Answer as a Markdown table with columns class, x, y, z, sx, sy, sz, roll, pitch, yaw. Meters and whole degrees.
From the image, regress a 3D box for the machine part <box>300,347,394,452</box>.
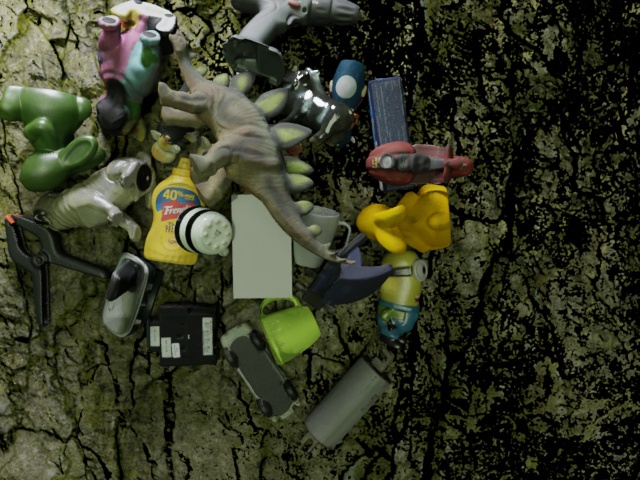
| class | x | y | z | sx | sy | sz | roll | pitch | yaw |
| --- | --- | --- | --- | --- | --- | --- | --- | --- | --- |
| machine part | 0.053 | 0.303 | 1.009 | 0.079 | 0.079 | 0.243 | 42 | 92 | -4 |

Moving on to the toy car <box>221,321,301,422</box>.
| class | x | y | z | sx | sy | sz | roll | pitch | yaw |
| --- | --- | --- | --- | --- | --- | --- | --- | --- | --- |
| toy car | -0.112 | 0.249 | 1.013 | 0.073 | 0.056 | 0.201 | -33 | 96 | -5 |

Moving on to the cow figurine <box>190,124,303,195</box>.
| class | x | y | z | sx | sy | sz | roll | pitch | yaw |
| --- | --- | --- | --- | --- | --- | --- | --- | --- | --- |
| cow figurine | -0.140 | -0.148 | 0.958 | 0.195 | 0.085 | 0.127 | -27 | 57 | -11 |

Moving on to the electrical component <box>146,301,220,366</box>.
| class | x | y | z | sx | sy | sz | roll | pitch | yaw |
| --- | --- | --- | --- | --- | --- | --- | --- | --- | --- |
| electrical component | -0.254 | 0.173 | 1.001 | 0.134 | 0.058 | 0.114 | 2 | 93 | -1 |

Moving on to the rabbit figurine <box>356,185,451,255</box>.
| class | x | y | z | sx | sy | sz | roll | pitch | yaw |
| --- | --- | --- | --- | --- | --- | --- | --- | --- | --- |
| rabbit figurine | 0.147 | -0.026 | 0.963 | 0.173 | 0.162 | 0.121 | 1 | 107 | 16 |

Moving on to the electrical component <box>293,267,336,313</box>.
| class | x | y | z | sx | sy | sz | roll | pitch | yaw |
| --- | --- | --- | --- | --- | --- | --- | --- | --- | --- |
| electrical component | -0.001 | 0.096 | 1.019 | 0.094 | 0.021 | 0.063 | 36 | 92 | -3 |

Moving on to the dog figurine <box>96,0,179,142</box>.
| class | x | y | z | sx | sy | sz | roll | pitch | yaw |
| --- | --- | --- | --- | --- | --- | --- | --- | --- | --- |
| dog figurine | -0.330 | -0.286 | 0.947 | 0.108 | 0.192 | 0.219 | 19 | 128 | -6 |

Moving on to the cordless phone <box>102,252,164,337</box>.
| class | x | y | z | sx | sy | sz | roll | pitch | yaw |
| --- | --- | --- | --- | --- | --- | --- | --- | --- | --- |
| cordless phone | -0.343 | 0.105 | 0.930 | 0.089 | 0.184 | 0.146 | 19 | 94 | -8 |

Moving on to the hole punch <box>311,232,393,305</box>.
| class | x | y | z | sx | sy | sz | roll | pitch | yaw |
| --- | --- | --- | --- | --- | --- | --- | --- | --- | --- |
| hole punch | 0.055 | 0.066 | 0.949 | 0.116 | 0.142 | 0.092 | -36 | 79 | -33 |

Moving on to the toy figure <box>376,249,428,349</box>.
| class | x | y | z | sx | sy | sz | roll | pitch | yaw |
| --- | --- | --- | --- | --- | --- | --- | --- | --- | --- |
| toy figure | 0.145 | 0.105 | 0.995 | 0.089 | 0.082 | 0.180 | 12 | 96 | -5 |

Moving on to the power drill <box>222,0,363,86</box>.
| class | x | y | z | sx | sy | sz | roll | pitch | yaw |
| --- | --- | --- | --- | --- | --- | --- | --- | --- | --- |
| power drill | -0.060 | -0.364 | 0.918 | 0.232 | 0.086 | 0.207 | 19 | 66 | 4 |

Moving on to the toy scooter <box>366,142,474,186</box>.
| class | x | y | z | sx | sy | sz | roll | pitch | yaw |
| --- | --- | --- | --- | --- | --- | --- | --- | --- | --- |
| toy scooter | 0.171 | -0.125 | 0.890 | 0.184 | 0.135 | 0.075 | 2 | 97 | 0 |

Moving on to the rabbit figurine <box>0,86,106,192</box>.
| class | x | y | z | sx | sy | sz | roll | pitch | yaw |
| --- | --- | --- | --- | --- | --- | --- | --- | --- | --- |
| rabbit figurine | -0.461 | -0.164 | 0.936 | 0.159 | 0.121 | 0.170 | 5 | 86 | -9 |

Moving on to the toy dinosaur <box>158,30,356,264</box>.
| class | x | y | z | sx | sy | sz | roll | pitch | yaw |
| --- | --- | --- | --- | --- | --- | --- | --- | --- | --- |
| toy dinosaur | -0.112 | -0.140 | 0.853 | 0.198 | 0.105 | 0.471 | -26 | 83 | -16 |

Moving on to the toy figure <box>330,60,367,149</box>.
| class | x | y | z | sx | sy | sz | roll | pitch | yaw |
| --- | --- | --- | --- | --- | --- | --- | --- | --- | --- |
| toy figure | 0.044 | -0.245 | 0.978 | 0.064 | 0.058 | 0.154 | 14 | 97 | 36 |

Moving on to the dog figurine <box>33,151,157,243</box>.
| class | x | y | z | sx | sy | sz | roll | pitch | yaw |
| --- | --- | --- | --- | --- | --- | --- | --- | --- | --- |
| dog figurine | -0.407 | -0.090 | 0.966 | 0.191 | 0.121 | 0.172 | 11 | 61 | 14 |

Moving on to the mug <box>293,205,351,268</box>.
| class | x | y | z | sx | sy | sz | roll | pitch | yaw |
| --- | --- | --- | --- | --- | --- | --- | --- | --- | --- |
| mug | -0.002 | -0.003 | 0.988 | 0.110 | 0.081 | 0.107 | 11 | 106 | -8 |

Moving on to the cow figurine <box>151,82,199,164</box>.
| class | x | y | z | sx | sy | sz | roll | pitch | yaw |
| --- | --- | --- | --- | --- | --- | --- | --- | --- | --- |
| cow figurine | -0.245 | -0.209 | 0.952 | 0.068 | 0.098 | 0.167 | 31 | 93 | -10 |

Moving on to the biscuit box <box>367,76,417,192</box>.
| class | x | y | z | sx | sy | sz | roll | pitch | yaw |
| --- | --- | --- | --- | --- | --- | --- | --- | --- | --- |
| biscuit box | 0.129 | -0.191 | 0.981 | 0.063 | 0.059 | 0.202 | -8 | 95 | 0 |

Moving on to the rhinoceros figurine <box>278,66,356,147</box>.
| class | x | y | z | sx | sy | sz | roll | pitch | yaw |
| --- | --- | --- | --- | --- | --- | --- | --- | --- | --- |
| rhinoceros figurine | -0.024 | -0.242 | 0.944 | 0.190 | 0.073 | 0.112 | 41 | 117 | 21 |
